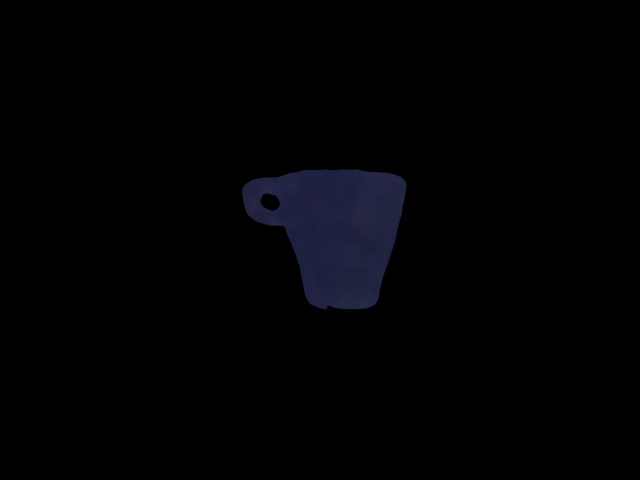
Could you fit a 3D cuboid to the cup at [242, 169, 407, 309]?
[{"bbox_3d":[0.004,0.001,0.400,0.118,0.095,0.091,0,0,-25],"label":"cup"}]
